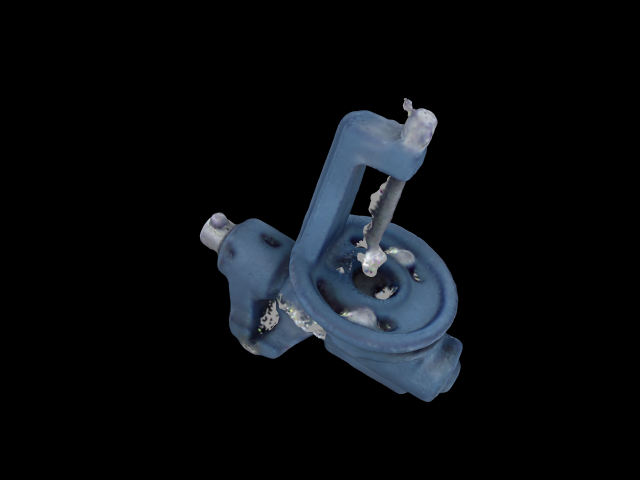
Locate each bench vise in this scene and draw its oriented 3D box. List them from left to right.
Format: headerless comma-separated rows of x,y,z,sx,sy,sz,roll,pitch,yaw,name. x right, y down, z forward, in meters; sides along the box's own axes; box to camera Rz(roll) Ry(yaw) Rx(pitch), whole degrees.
0.001,0.008,0.391,0.207,0.220,0.121,6,37,8,bench vise
